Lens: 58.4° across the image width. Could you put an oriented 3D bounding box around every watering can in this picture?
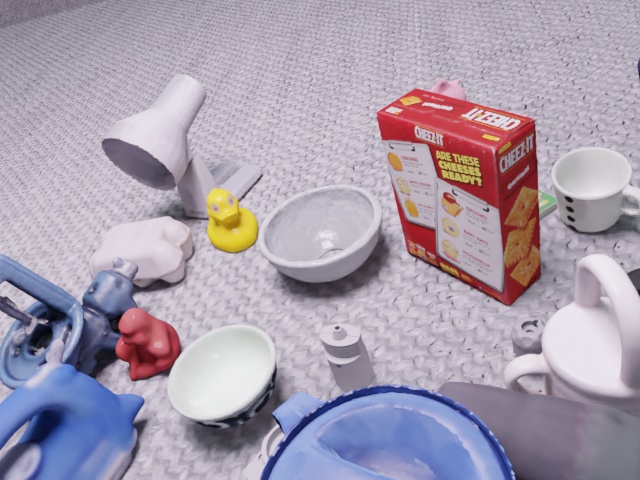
[{"bbox_3d":[0.239,0.090,0.461,0.173,0.194,0.100,-26,38,-9],"label":"watering can"}]

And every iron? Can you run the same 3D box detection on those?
[{"bbox_3d":[-0.298,0.228,0.556,0.118,0.142,0.259,6,44,29],"label":"iron"}]

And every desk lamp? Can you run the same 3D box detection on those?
[{"bbox_3d":[-0.215,-0.136,0.907,0.117,0.214,0.203,9,46,31],"label":"desk lamp"}]

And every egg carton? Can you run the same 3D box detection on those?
[{"bbox_3d":[-0.266,0.023,0.852,0.150,0.069,0.107,-9,39,12],"label":"egg carton"}]

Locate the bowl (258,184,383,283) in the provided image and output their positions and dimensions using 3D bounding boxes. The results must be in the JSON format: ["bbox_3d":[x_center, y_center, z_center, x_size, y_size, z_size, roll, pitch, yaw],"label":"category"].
[{"bbox_3d":[0.007,0.003,0.760,0.167,0.075,0.167,-11,38,9],"label":"bowl"}]

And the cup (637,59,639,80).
[{"bbox_3d":[0.502,-0.222,0.815,0.091,0.095,0.118,12,47,33],"label":"cup"}]

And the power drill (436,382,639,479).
[{"bbox_3d":[0.187,0.182,0.358,0.228,0.209,0.076,7,44,29],"label":"power drill"}]

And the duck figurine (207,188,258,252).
[{"bbox_3d":[-0.143,-0.041,0.866,0.077,0.086,0.104,-28,39,-12],"label":"duck figurine"}]

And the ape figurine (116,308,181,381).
[{"bbox_3d":[-0.213,0.119,0.693,0.077,0.092,0.076,16,50,36],"label":"ape figurine"}]

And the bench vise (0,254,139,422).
[{"bbox_3d":[-0.320,0.079,0.682,0.121,0.220,0.207,-1,41,21],"label":"bench vise"}]

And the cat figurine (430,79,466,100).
[{"bbox_3d":[0.180,-0.196,0.896,0.128,0.118,0.067,-27,39,-10],"label":"cat figurine"}]
